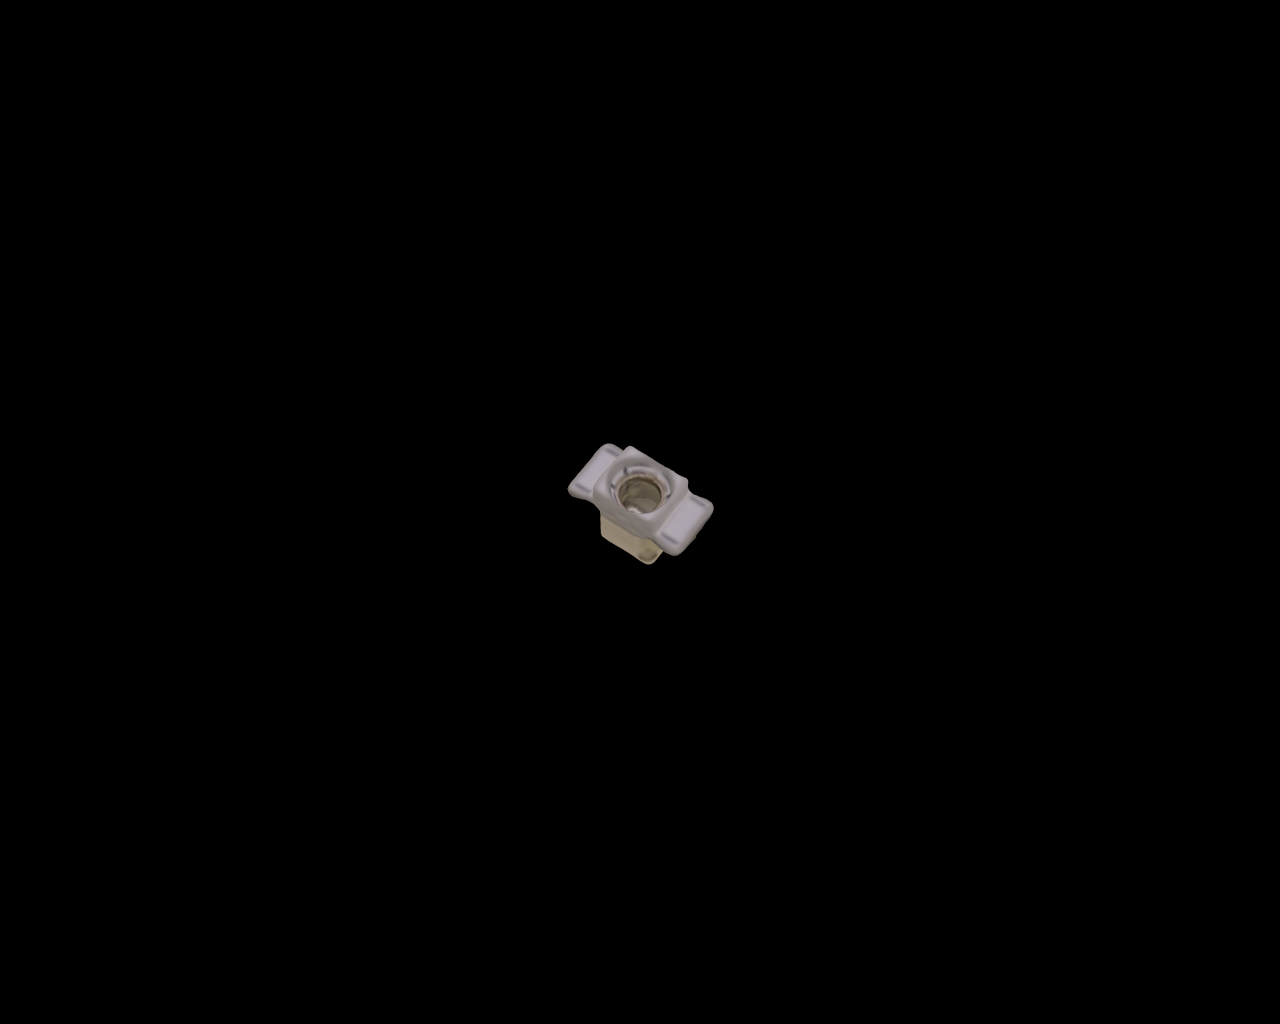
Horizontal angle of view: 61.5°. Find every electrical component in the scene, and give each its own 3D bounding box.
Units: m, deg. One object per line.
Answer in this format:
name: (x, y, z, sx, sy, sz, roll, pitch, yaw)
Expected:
electrical component: (0.001, -0.003, 0.650, 0.081, 0.042, 0.063, 32, -26, 18)
